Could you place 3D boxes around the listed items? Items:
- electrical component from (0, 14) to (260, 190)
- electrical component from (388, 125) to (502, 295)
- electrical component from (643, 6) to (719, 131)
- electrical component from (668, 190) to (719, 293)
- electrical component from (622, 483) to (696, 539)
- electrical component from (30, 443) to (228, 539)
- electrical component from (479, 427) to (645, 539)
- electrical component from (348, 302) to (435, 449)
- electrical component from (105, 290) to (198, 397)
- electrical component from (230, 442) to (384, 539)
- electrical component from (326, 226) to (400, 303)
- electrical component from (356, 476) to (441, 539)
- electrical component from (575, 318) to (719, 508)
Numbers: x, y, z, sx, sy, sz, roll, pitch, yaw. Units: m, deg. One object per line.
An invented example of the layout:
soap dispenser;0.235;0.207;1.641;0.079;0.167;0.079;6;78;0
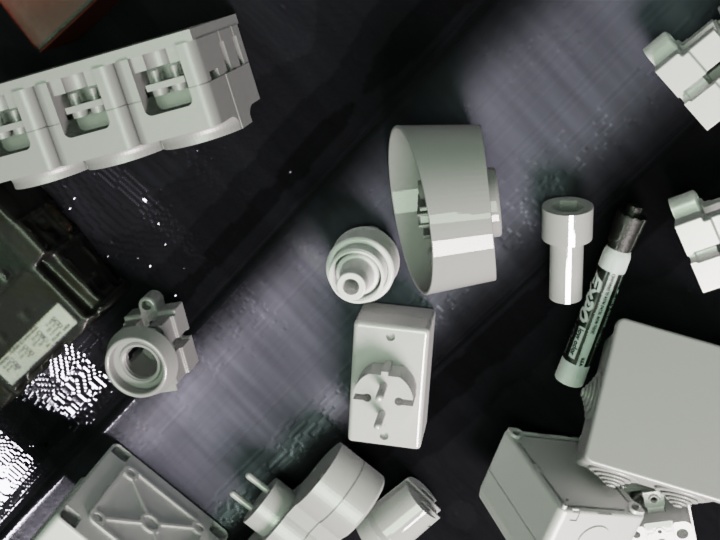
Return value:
electrical component;-0.145;-0.097;0.635;0.150;0.089;0.061;-12;106;14
electrical component;0.048;-0.036;0.619;0.064;0.099;0.099;-6;107;6
electrical component;0.199;-0.115;0.590;0.066;0.048;0.055;46;118;-7
electrical component;0.217;-0.021;0.618;0.055;0.048;0.066;-21;104;24
electrical component;0.189;0.163;0.676;0.042;0.063;0.081;-11;106;15
electrical component;-0.157;0.188;0.724;0.109;0.108;0.056;40;109;-4
electrical component;0.119;0.144;0.670;0.062;0.096;0.061;10;113;-24
electrical component;0.017;0.073;0.670;0.047;0.075;0.083;6;110;8
electrical component;-0.137;0.053;0.703;0.048;0.055;0.066;-9;107;13
electrical component;-0.054;0.166;0.727;0.074;0.052;0.138;39;111;-4
electrical component;0.000;0.000;0.656;0.043;0.062;0.043;3;109;9
electrical component;0.026;0.166;0.720;0.046;0.040;0.040;-43;97;15
electrical component;0.182;0.086;0.640;0.100;0.048;0.099;16;76;5
